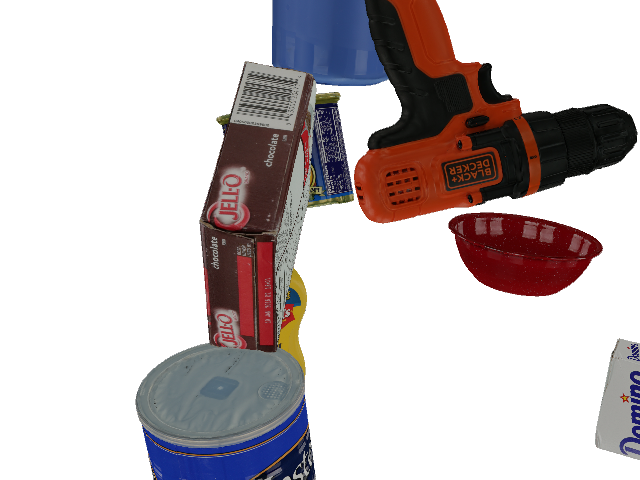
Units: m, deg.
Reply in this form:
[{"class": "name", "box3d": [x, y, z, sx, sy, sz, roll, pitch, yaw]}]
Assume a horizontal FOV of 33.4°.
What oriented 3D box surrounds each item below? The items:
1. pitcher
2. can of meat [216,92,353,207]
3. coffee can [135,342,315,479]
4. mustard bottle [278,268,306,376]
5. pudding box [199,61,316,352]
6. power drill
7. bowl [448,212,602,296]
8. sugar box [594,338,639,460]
[{"class": "pitcher", "box3d": [0.026, -0.254, 0.882, 0.145, 0.243, 0.149, 8, 19, 10]}, {"class": "can of meat", "box3d": [-0.027, -0.064, 0.830, 0.102, 0.084, 0.057, -7, 4, 40]}, {"class": "coffee can", "box3d": [-0.054, 0.149, 0.674, 0.103, 0.140, 0.103, -5, 27, 3]}, {"class": "mustard bottle", "box3d": [-0.063, 0.077, 1.156, 0.096, 0.192, 0.058, -3, 21, -13]}, {"class": "pudding box", "box3d": [-0.029, -0.016, 0.519, 0.039, 0.113, 0.090, 9, -41, 4]}, {"class": "power drill", "box3d": [0.097, -0.115, 0.661, 0.184, 0.187, 0.057, -14, 8, -9]}, {"class": "bowl", "box3d": [0.212, 0.018, 1.128, 0.162, 0.055, 0.162, 6, 17, -2]}, {"class": "sugar box", "box3d": [0.323, 0.150, 0.883, 0.176, 0.093, 0.048, 12, 24, 19]}]
